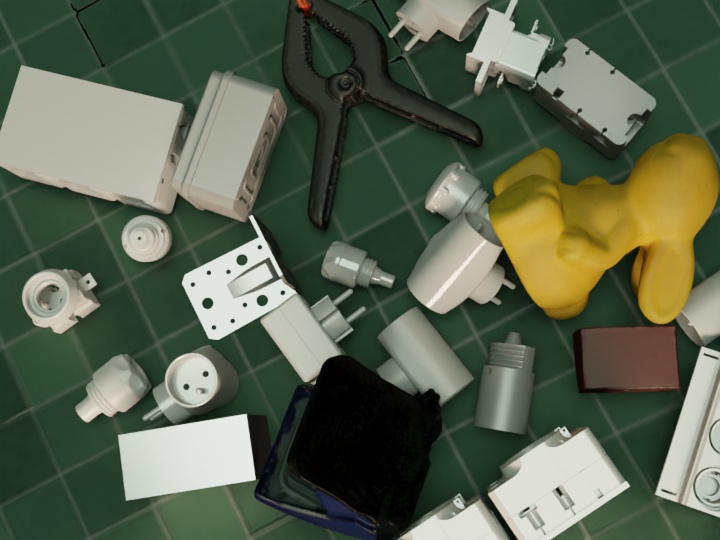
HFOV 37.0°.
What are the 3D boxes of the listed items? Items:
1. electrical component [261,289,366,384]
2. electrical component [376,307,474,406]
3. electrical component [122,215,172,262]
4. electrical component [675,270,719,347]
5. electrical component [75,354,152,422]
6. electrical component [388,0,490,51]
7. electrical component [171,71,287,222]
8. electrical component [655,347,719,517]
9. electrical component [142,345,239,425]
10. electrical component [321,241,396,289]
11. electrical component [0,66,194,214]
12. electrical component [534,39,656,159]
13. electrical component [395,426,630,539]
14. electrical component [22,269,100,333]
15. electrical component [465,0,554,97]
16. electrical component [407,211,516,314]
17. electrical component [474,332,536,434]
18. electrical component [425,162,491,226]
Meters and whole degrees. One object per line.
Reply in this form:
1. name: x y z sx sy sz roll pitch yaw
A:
1. electrical component: -0.031 0.047 0.906 0.077 0.047 0.065 -37 80 0
2. electrical component: 0.040 0.085 0.894 0.079 0.043 0.077 -38 80 0
3. electrical component: -0.184 -0.027 0.922 0.040 0.078 0.040 0 92 -4
4. electrical component: 0.307 0.038 0.871 0.077 0.044 0.079 -35 79 0
5. electrical component: -0.214 0.104 0.919 0.062 0.043 0.043 -39 80 0
6. electrical component: 0.059 -0.227 0.939 0.077 0.043 0.079 41 88 10
7. electrical component: -0.111 -0.105 0.922 0.057 0.078 0.113 19 84 6
8. electrical component: 0.288 0.132 0.850 0.079 0.063 0.121 18 84 8
9. electrical component: -0.145 0.102 0.895 0.079 0.077 0.044 -34 80 1
10. electrical component: 0.000 0.000 0.916 0.061 0.035 0.035 20 84 6
11. electrical component: -0.229 -0.112 0.943 0.150 0.061 0.089 14 83 8
12. electrical component: 0.196 -0.142 0.905 0.089 0.055 0.050 40 88 10
13. electrical component: 0.108 0.192 0.839 0.186 0.105 0.060 -34 80 0
14. electrical component: -0.261 0.025 0.930 0.066 0.055 0.048 -35 80 0
15. electrical component: 0.129 -0.187 0.926 0.064 0.042 0.081 24 85 7
16. electrical component: 0.093 0.003 0.896 0.079 0.044 0.077 31 113 -20
17. electrical component: 0.121 0.091 0.884 0.043 0.043 0.081 9 83 7
18. electrical component: 0.090 -0.058 0.911 0.062 0.048 0.048 35 87 3
